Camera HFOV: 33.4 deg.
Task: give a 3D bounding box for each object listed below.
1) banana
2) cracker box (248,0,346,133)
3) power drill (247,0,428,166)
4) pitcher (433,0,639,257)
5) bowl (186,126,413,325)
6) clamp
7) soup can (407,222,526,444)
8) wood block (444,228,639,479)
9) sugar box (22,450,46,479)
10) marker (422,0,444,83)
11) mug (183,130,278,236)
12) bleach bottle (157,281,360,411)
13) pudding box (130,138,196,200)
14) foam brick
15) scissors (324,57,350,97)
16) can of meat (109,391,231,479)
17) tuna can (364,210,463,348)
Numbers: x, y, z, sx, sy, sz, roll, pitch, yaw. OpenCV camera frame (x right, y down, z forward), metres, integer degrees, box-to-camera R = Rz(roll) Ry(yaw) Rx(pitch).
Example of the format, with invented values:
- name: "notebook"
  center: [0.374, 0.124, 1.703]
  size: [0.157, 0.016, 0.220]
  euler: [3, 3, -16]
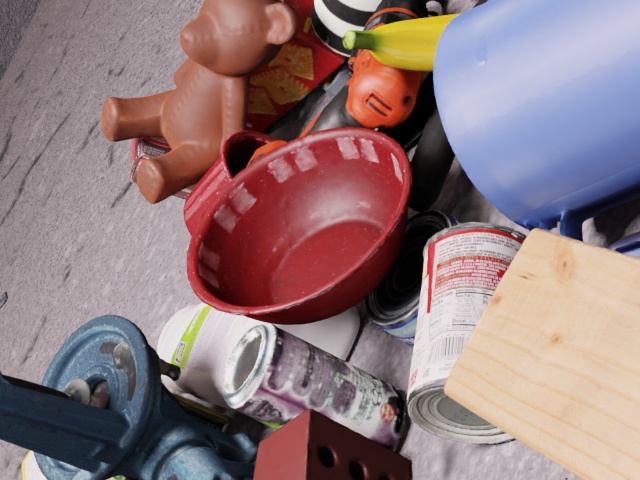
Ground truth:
- name: "banana"
  center: [0.118, -0.128, 0.676]
  size: [0.198, 0.037, 0.069]
  euler: [-4, 14, 15]
- name: "cracker box"
  center: [-0.036, -0.206, 1.052]
  size: [0.214, 0.072, 0.164]
  euler: [-30, 37, 55]
- name: "power drill"
  center: [0.014, -0.099, 0.820]
  size: [0.188, 0.057, 0.184]
  euler: [-48, 13, 32]
- name: "pitcher"
  center: [0.184, -0.089, 0.505]
  size: [0.243, 0.149, 0.144]
  euler: [-24, 18, 45]
- name: "bowl"
  center: [-0.005, 0.001, 0.692]
  size: [0.162, 0.055, 0.162]
  euler: [-21, 39, 17]
- name: "clamp"
  center: [0.100, -0.110, 0.757]
  size: [0.210, 0.036, 0.164]
  euler: [-53, 18, 8]
- name: "soup can"
  center: [0.085, 0.050, 0.581]
  size: [0.069, 0.068, 0.102]
  euler: [-31, 37, 44]
- name: "wood block"
  center: [0.150, 0.071, 0.417]
  size: [0.090, 0.090, 0.206]
  euler: [-60, 26, -3]
- name: "sugar box"
  center: [-0.183, 0.227, 0.838]
  size: [0.048, 0.093, 0.176]
  euler: [-54, 25, 12]
- name: "marker"
  center: [0.089, -0.167, 0.867]
  size: [0.020, 0.020, 0.121]
  euler: [-32, 36, 43]
- name: "mug"
  center: [-0.059, -0.023, 0.912]
  size: [0.082, 0.093, 0.117]
  euler: [-44, 65, 38]
- name: "bleach bottle"
  center: [-0.068, 0.079, 0.833]
  size: [0.251, 0.068, 0.102]
  euler: [-3, 57, 63]
- name: "pudding box"
  center: [-0.128, -0.076, 1.044]
  size: [0.039, 0.113, 0.090]
  euler: [-60, 23, 28]
- name: "foam brick"
  center: [0.007, 0.142, 0.611]
  size: [0.051, 0.078, 0.053]
  euler: [-40, 31, 37]
- name: "scissors"
  center: [0.057, -0.223, 0.985]
  size: [0.096, 0.016, 0.201]
  euler: [-2, 61, 63]
- name: "can of meat"
  center: [-0.125, 0.164, 0.846]
  size: [0.102, 0.057, 0.084]
  euler: [1, 65, 61]
- name: "tuna can"
  center: [0.067, 0.024, 0.681]
  size: [0.086, 0.033, 0.086]
  euler: [-42, 30, 32]
